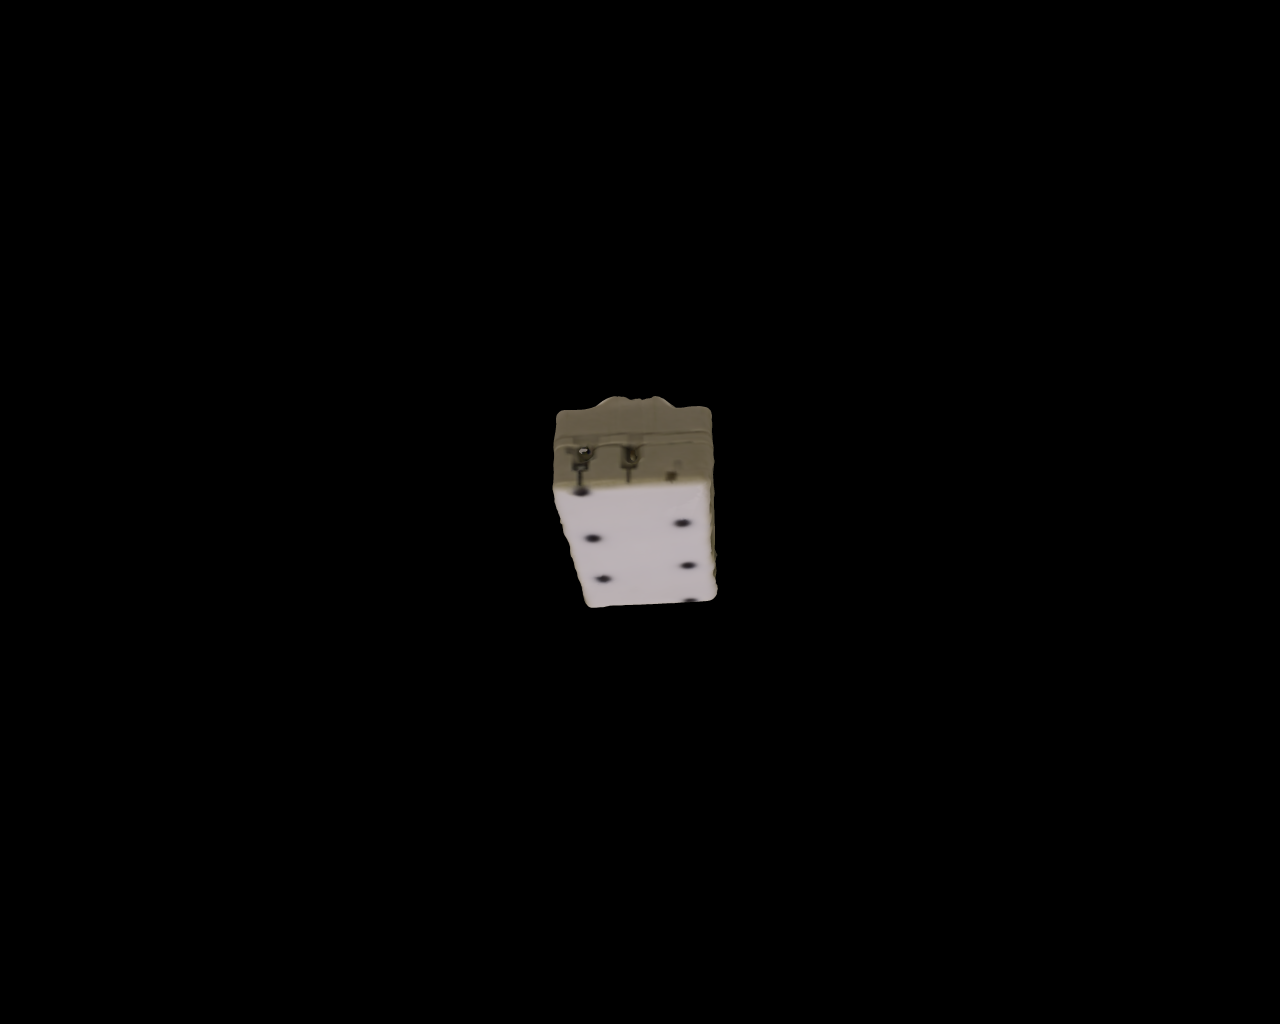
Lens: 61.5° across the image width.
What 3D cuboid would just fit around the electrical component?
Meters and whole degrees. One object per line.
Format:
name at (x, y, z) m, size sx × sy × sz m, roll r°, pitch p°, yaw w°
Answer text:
electrical component at (0.001, -0.003, 0.650) m, size 0.089 × 0.062 × 0.150 m, roll -2°, pitch -31°, yaw 3°
